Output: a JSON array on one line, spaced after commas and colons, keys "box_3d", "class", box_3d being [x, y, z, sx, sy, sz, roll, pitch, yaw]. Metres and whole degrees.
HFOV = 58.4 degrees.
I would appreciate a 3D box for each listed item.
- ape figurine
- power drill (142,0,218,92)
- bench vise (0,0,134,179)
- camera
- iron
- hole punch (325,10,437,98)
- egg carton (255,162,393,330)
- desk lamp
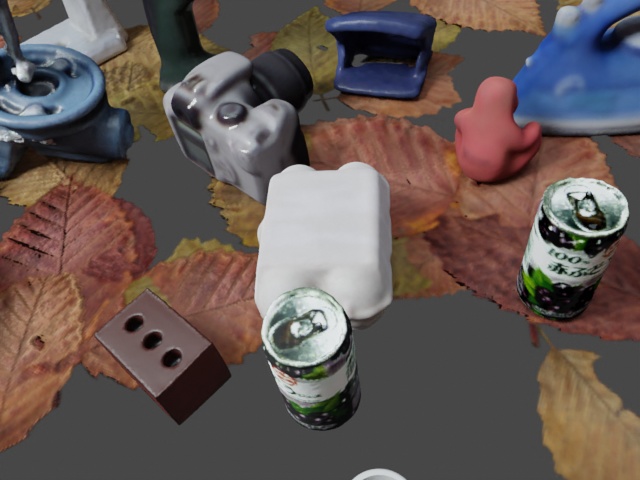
[{"box_3d": [0.154, -0.103, 0.505, 0.077, 0.092, 0.076, 34, 63, 29], "class": "ape figurine"}, {"box_3d": [-0.140, -0.249, 0.586, 0.229, 0.209, 0.076, 17, 56, 20], "class": "power drill"}, {"box_3d": [-0.302, -0.146, 0.520, 0.207, 0.220, 0.121, -17, 51, -5], "class": "bench vise"}, {"box_3d": [-0.061, -0.128, 0.549, 0.142, 0.101, 0.137, 33, 63, 29], "class": "camera"}, {"box_3d": [0.287, -0.184, 0.520, 0.258, 0.142, 0.118, -12, 51, -2], "class": "iron"}, {"box_3d": [0.065, -0.216, 0.608, 0.108, 0.091, 0.101, 9, 54, 15], "class": "hole punch"}, {"box_3d": [0.004, 0.002, 0.457, 0.107, 0.069, 0.150, -2, 52, 6], "class": "egg carton"}, {"box_3d": [-0.298, -0.319, 0.660, 0.203, 0.214, 0.117, -41, 57, -22], "class": "desk lamp"}]
